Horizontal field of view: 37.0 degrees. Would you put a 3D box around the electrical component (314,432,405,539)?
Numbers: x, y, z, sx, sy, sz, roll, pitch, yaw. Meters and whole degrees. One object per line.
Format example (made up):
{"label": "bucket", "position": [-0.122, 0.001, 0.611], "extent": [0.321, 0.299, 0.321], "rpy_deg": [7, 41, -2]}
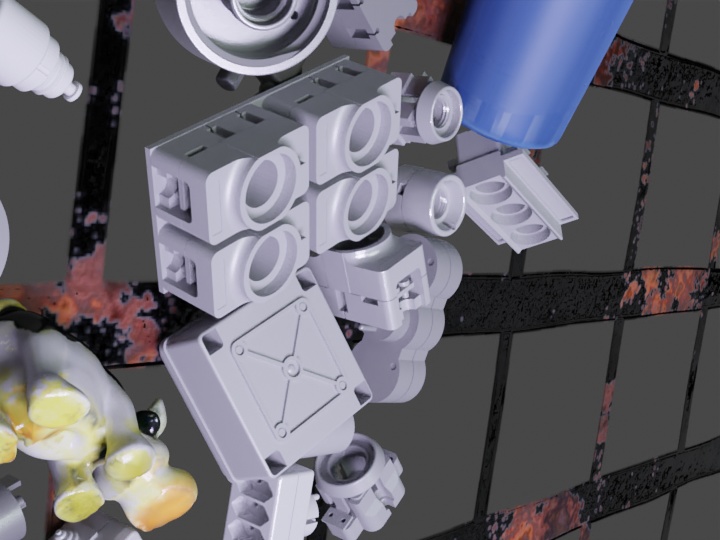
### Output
{"label": "electrical component", "position": [-0.003, 0.166, 0.852], "extent": [0.078, 0.058, 0.057], "rpy_deg": [-51, 138, -29]}

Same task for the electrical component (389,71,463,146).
{"label": "electrical component", "position": [0.045, -0.123, 0.829], "extent": [0.048, 0.055, 0.066], "rpy_deg": [47, 64, -47]}

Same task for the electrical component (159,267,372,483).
{"label": "electrical component", "position": [-0.062, 0.069, 0.724], "extent": [0.109, 0.056, 0.108], "rpy_deg": [-34, 103, -40]}

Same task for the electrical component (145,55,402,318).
{"label": "electrical component", "position": [-0.047, -0.058, 0.712], "extent": [0.186, 0.060, 0.105], "rpy_deg": [-34, 138, -40]}

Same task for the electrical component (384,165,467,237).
{"label": "electrical component", "position": [0.053, -0.055, 0.865], "extent": [0.055, 0.047, 0.055], "rpy_deg": [-18, 113, -47]}

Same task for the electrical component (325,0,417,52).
{"label": "electrical component", "position": [-0.010, -0.199, 0.740], "extent": [0.050, 0.056, 0.089], "rpy_deg": [-58, 138, -23]}

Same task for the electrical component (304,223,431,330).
{"label": "electrical component", "position": [0.000, 0.000, 0.781], "extent": [0.050, 0.089, 0.055], "rpy_deg": [-35, 126, -40]}

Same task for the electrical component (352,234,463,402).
{"label": "electrical component", "position": [0.025, 0.038, 0.841], "extent": [0.074, 0.052, 0.138], "rpy_deg": [9, 103, -52]}

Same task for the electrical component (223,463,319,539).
{"label": "electrical component", "position": [-0.057, 0.182, 0.798], "extent": [0.076, 0.047, 0.083], "rpy_deg": [3, 98, -52]}

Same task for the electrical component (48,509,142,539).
{"label": "electrical component", "position": [-0.160, 0.195, 0.663], "extent": [0.061, 0.061, 0.096], "rpy_deg": [-46, 132, -34]}

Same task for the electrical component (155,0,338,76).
{"label": "electrical component", "position": [-0.065, -0.168, 0.641], "extent": [0.108, 0.060, 0.108], "rpy_deg": [-8, 115, -18]}

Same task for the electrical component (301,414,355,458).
{"label": "electrical component", "position": [-0.046, 0.117, 0.795], "extent": [0.081, 0.043, 0.043], "rpy_deg": [3, 98, -51]}

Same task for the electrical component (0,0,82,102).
{"label": "electrical component", "position": [-0.179, -0.114, 0.568], "extent": [0.078, 0.040, 0.040], "rpy_deg": [38, 71, -49]}

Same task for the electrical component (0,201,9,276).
{"label": "electrical component", "position": [-0.222, -0.016, 0.535], "extent": [0.080, 0.051, 0.080], "rpy_deg": [-18, 114, -47]}

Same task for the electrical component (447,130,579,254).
{"label": "electrical component", "position": [0.128, -0.072, 0.934], "extent": [0.121, 0.079, 0.063], "rpy_deg": [37, 42, -49]}
